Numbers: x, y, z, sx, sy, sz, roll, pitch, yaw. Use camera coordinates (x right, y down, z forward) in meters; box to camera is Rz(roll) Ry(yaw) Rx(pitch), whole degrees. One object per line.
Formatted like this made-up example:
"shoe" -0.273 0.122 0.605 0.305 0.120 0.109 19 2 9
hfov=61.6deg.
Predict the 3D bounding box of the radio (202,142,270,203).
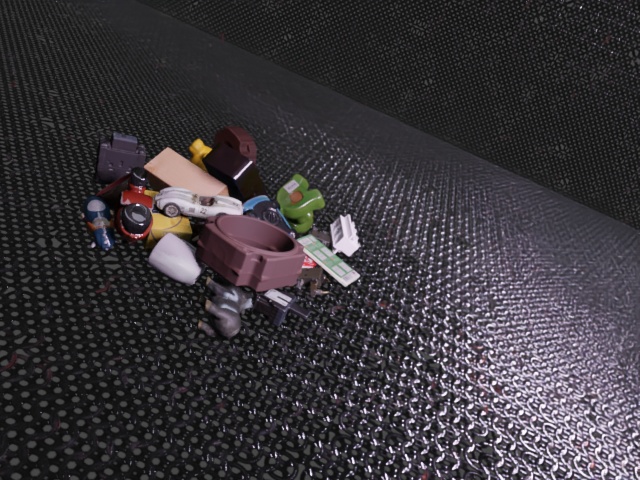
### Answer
"radio" -0.215 -0.147 1.410 0.131 0.229 0.073 33 71 24

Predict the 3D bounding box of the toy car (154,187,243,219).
"toy car" -0.279 -0.080 1.244 0.202 0.056 0.074 11 28 -14

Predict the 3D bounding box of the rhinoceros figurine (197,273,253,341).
"rhinoceros figurine" -0.189 0.121 1.099 0.112 0.073 0.190 16 28 -11

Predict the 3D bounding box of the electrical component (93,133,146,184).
"electrical component" -0.507 -0.203 1.362 0.115 0.134 0.058 5 33 -29

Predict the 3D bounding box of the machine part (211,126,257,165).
"machine part" -0.262 -0.252 1.608 0.056 0.179 0.180 -10 42 -44

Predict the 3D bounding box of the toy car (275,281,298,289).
"toy car" -0.145 0.062 1.261 0.202 0.053 0.089 30 17 21

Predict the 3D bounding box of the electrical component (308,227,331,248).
"electrical component" -0.003 -0.005 1.523 0.063 0.021 0.094 21 28 -5

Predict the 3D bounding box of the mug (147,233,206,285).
"mug" -0.299 0.044 1.157 0.107 0.080 0.109 36 22 0

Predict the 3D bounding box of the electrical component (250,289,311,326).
"electrical component" -0.082 0.147 1.164 0.119 0.047 0.075 27 28 5

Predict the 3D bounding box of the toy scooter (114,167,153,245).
"toy scooter" -0.411 -0.057 1.171 0.075 0.135 0.184 13 48 -29

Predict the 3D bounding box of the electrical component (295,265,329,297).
"electrical component" -0.018 0.100 1.308 0.078 0.045 0.102 -6 26 4

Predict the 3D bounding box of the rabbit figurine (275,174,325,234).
"rabbit figurine" -0.061 -0.064 1.470 0.121 0.170 0.159 35 70 24

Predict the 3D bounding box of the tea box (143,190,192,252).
"tea box" -0.365 -0.042 1.259 0.098 0.068 0.170 8 32 -30

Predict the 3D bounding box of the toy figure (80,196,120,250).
"toy figure" -0.484 -0.037 1.174 0.064 0.057 0.155 -32 48 -7

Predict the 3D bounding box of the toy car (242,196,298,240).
"toy car" -0.136 -0.024 1.343 0.161 0.103 0.109 52 47 5

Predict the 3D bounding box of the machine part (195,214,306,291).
"machine part" -0.148 0.020 1.163 0.202 0.087 0.201 34 22 29

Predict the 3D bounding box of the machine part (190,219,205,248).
"machine part" -0.245 -0.031 1.322 0.079 0.079 0.243 29 29 10

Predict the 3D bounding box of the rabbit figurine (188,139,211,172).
"rabbit figurine" -0.311 -0.187 1.508 0.162 0.122 0.173 37 0 -24
